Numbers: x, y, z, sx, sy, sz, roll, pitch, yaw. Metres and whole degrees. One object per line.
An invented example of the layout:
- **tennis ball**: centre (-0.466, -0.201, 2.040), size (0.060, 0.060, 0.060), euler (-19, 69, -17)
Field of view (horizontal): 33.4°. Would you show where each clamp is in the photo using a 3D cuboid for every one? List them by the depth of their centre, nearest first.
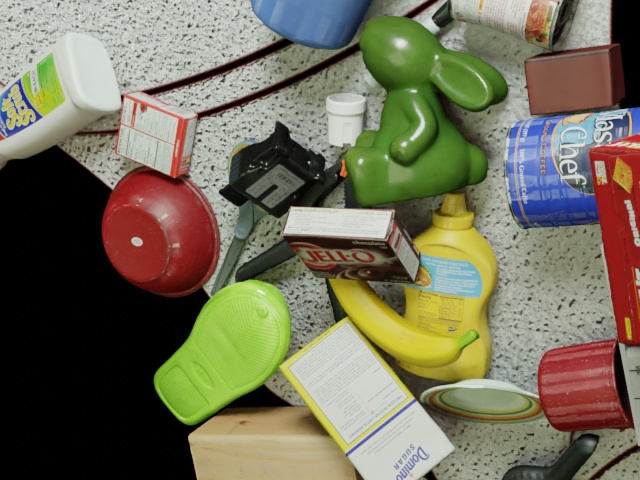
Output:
- **clamp**: centre (0.238, 0.247, 1.075), size (0.172, 0.039, 0.120), euler (-16, 111, 36)
- **clamp**: centre (-0.008, 0.001, 1.145), size (0.165, 0.036, 0.210), euler (24, 115, 21)

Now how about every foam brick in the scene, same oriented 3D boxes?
- **foam brick**: centre (0.231, -0.145, 0.965), size (0.078, 0.052, 0.051), euler (-3, 104, 30)

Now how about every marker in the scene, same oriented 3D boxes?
- **marker**: centre (0.091, -0.192, 1.043), size (0.121, 0.020, 0.020), euler (-39, 85, 31)

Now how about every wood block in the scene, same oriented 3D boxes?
- **wood block**: centre (-0.032, 0.244, 1.202), size (0.206, 0.090, 0.090), euler (-5, 102, 29)

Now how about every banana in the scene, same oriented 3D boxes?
- **banana**: centre (0.071, 0.075, 1.068), size (0.198, 0.037, 0.070), euler (31, 103, 31)

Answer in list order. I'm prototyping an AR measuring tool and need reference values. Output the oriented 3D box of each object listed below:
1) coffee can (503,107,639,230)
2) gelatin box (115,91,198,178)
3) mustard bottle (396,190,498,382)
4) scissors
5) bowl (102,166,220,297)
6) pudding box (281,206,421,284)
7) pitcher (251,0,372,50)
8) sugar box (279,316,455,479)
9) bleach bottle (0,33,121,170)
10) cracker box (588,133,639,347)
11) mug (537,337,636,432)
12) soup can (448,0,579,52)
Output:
- **coffee can**: centre (0.247, -0.064, 0.952), size (0.141, 0.102, 0.103), euler (-3, 104, 29)
- **gelatin box**: centre (-0.185, -0.120, 1.206), size (0.089, 0.030, 0.073), euler (23, 115, 22)
- **mustard bottle**: centre (0.129, 0.044, 1.073), size (0.096, 0.058, 0.192), euler (10, 110, 23)
- **scissors**: centre (-0.095, -0.030, 1.193), size (0.096, 0.016, 0.202), euler (47, 119, 6)
- **bowl**: centre (-0.197, -0.003, 1.234), size (0.162, 0.055, 0.162), euler (8, 109, 25)
- **pudding box**: centre (0.031, 0.005, 1.033), size (0.114, 0.090, 0.039), euler (1, 62, 25)
- **pitcher**: centre (0.034, -0.301, 0.987), size (0.149, 0.144, 0.243), euler (41, 124, 25)
- **sugar box**: centre (0.047, 0.174, 1.093), size (0.093, 0.048, 0.176), euler (-37, 79, -6)
- **bleach bottle**: centre (-0.343, -0.140, 1.257), size (0.251, 0.067, 0.102), euler (-29, 70, 33)
- **cracker box**: centre (0.329, -0.019, 0.860), size (0.072, 0.213, 0.164), euler (8, 113, 61)
- **mug**: centre (0.267, 0.146, 1.024), size (0.082, 0.093, 0.117), euler (-14, 135, 35)
- **soup can**: centre (0.175, -0.217, 0.964), size (0.102, 0.068, 0.068), euler (22, 114, 21)
